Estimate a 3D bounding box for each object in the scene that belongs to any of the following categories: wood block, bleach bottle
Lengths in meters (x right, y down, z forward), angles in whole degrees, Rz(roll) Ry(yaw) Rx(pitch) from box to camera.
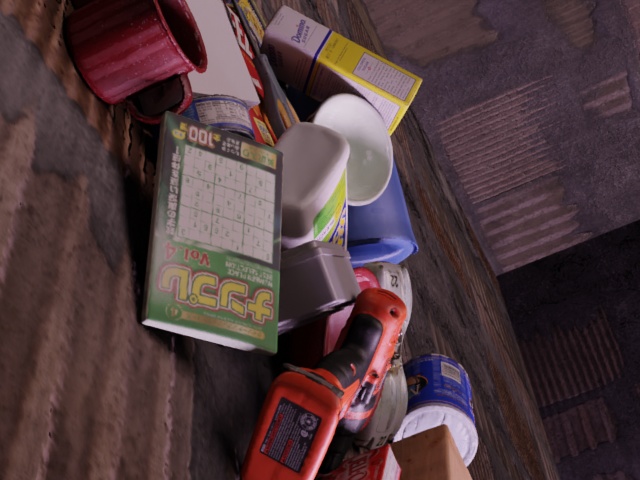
[{"bbox_3d":[0.110,0.291,1.114,0.206,0.090,0.091,-75,141,-71],"label":"wood block"},{"bbox_3d":[-0.007,0.001,1.059,0.102,0.068,0.251,-58,158,-27],"label":"bleach bottle"}]

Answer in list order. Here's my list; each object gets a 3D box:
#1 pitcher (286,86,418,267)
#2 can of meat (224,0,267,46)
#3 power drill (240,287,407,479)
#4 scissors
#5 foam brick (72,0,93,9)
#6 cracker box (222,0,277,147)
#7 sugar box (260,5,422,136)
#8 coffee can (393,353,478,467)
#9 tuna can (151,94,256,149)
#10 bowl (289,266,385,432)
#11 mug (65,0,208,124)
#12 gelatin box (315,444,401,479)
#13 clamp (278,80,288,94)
[{"bbox_3d":[0.021,-0.083,1.259,0.149,0.145,0.243,53,25,-68],"label":"pitcher"},{"bbox_3d":[-0.097,-0.243,1.263,0.102,0.057,0.084,62,15,-24],"label":"can of meat"},{"bbox_3d":[0.002,0.141,0.866,0.187,0.057,0.184,-36,147,-66],"label":"power drill"},{"bbox_3d":[-0.057,-0.164,1.049,0.202,0.016,0.096,63,12,-9],"label":"scissors"},{"bbox_3d":[-0.186,-0.233,0.883,0.053,0.051,0.078,-38,105,-78],"label":"foam brick"},{"bbox_3d":[-0.089,-0.139,1.075,0.164,0.072,0.214,41,28,-65],"label":"cracker box"},{"bbox_3d":[0.019,-0.186,1.187,0.176,0.048,0.093,31,-21,1],"label":"sugar box"},{"bbox_3d":[0.143,0.220,1.349,0.140,0.103,0.103,-78,144,-69],"label":"coffee can"},{"bbox_3d":[-0.099,-0.088,0.912,0.086,0.086,0.034,38,33,-66],"label":"tuna can"},{"bbox_3d":[0.014,0.105,1.038,0.161,0.055,0.162,2,90,-65],"label":"bowl"},{"bbox_3d":[-0.142,-0.148,0.844,0.093,0.081,0.117,-19,86,-78],"label":"mug"},{"bbox_3d":[0.030,0.218,0.941,0.030,0.073,0.089,66,13,-6],"label":"gelatin box"},{"bbox_3d":[-0.053,-0.161,1.348,0.210,0.036,0.164,-87,154,-55],"label":"clamp"}]
